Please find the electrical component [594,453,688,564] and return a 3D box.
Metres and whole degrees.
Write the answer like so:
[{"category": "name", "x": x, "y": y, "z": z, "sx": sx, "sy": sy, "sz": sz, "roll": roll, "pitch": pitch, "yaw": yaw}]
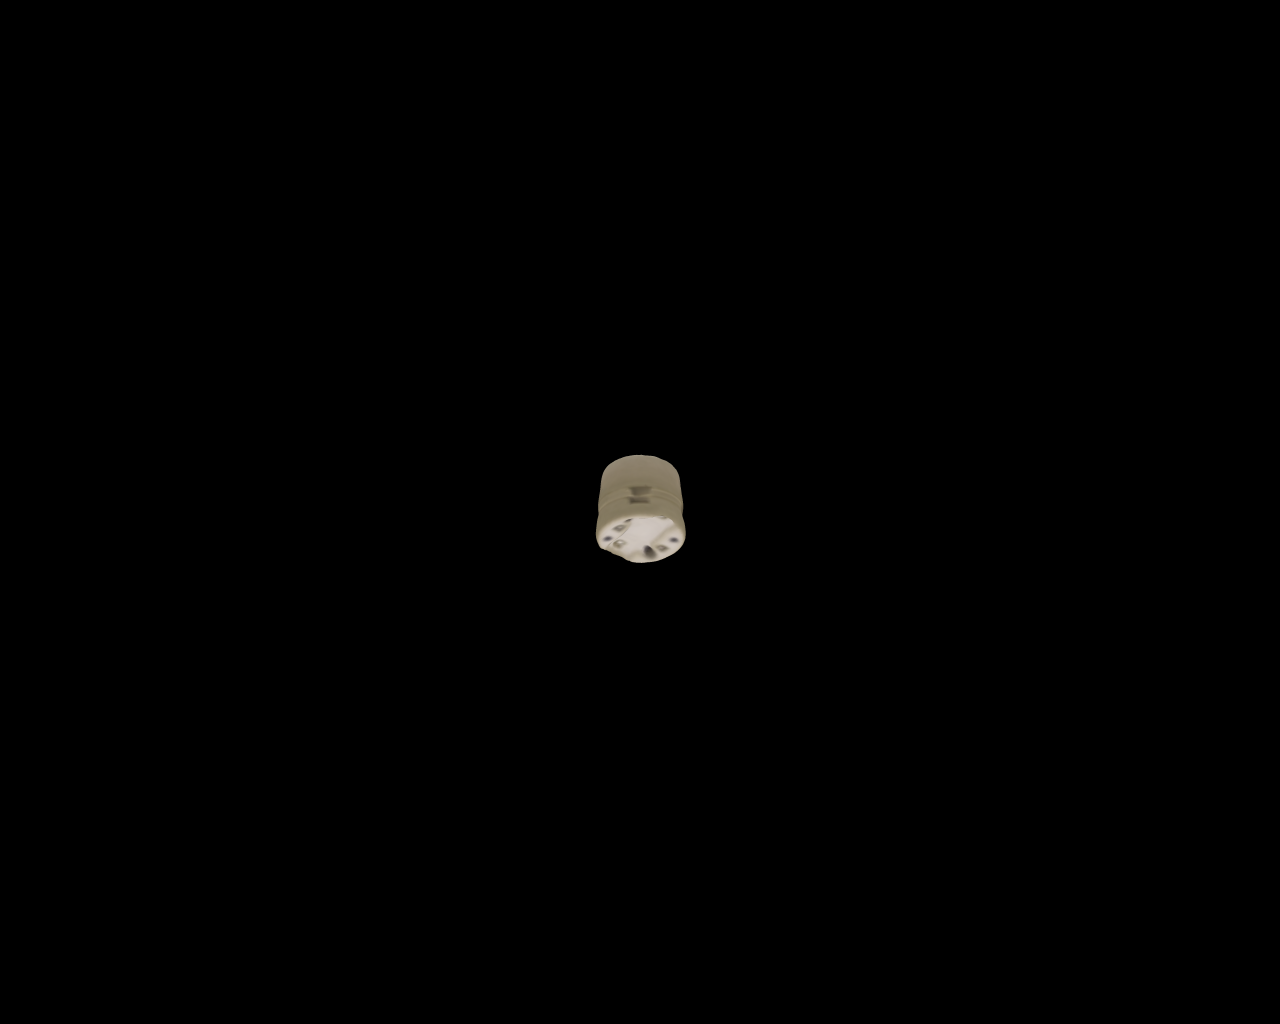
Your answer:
[{"category": "electrical component", "x": 0.001, "y": -0.003, "z": 0.650, "sx": 0.055, "sy": 0.047, "sz": 0.055, "roll": 0, "pitch": -33, "yaw": 0}]
